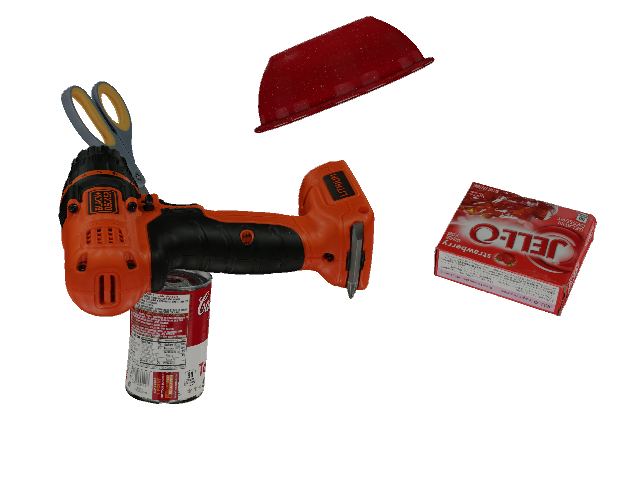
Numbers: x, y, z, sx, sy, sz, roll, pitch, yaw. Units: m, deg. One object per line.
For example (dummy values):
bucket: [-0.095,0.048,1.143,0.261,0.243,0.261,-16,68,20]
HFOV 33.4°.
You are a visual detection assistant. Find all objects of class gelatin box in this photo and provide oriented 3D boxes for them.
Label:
gelatin box: [0.129,0.003,0.706,0.089,0.030,0.073,18,47,19]

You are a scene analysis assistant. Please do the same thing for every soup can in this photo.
soup can: [-0.127,0.077,0.885,0.068,0.102,0.068,5,14,-1]

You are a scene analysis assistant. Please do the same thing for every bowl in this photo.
bowl: [0.010,-0.144,0.890,0.162,0.055,0.162,-22,9,3]

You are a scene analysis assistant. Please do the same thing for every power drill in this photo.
power drill: [-0.069,-0.015,0.674,0.187,0.057,0.184,-3,29,-11]

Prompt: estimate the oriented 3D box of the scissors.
scissors: [-0.184,-0.077,1.063,0.016,0.201,0.096,-24,27,25]
